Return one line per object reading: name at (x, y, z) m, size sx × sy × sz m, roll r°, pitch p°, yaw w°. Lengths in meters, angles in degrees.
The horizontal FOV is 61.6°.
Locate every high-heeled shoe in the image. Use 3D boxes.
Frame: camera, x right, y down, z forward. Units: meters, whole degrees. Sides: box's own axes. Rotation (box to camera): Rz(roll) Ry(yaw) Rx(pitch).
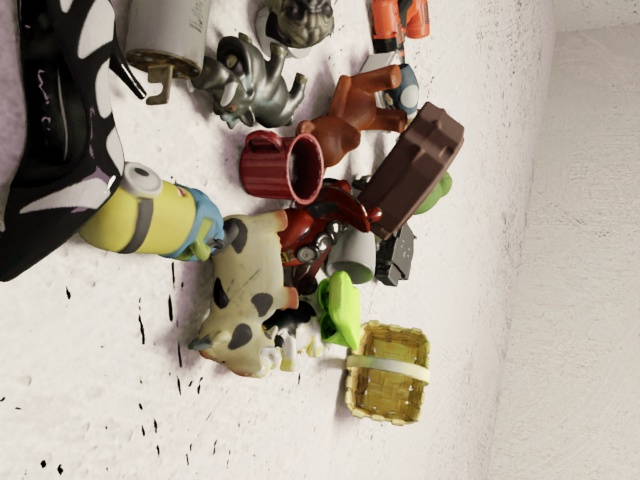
high-heeled shoe at (-0.224, -0.103, 0.423) m, size 0.145 × 0.086 × 0.249 m, roll 53°, pitch 46°, yaw -44°

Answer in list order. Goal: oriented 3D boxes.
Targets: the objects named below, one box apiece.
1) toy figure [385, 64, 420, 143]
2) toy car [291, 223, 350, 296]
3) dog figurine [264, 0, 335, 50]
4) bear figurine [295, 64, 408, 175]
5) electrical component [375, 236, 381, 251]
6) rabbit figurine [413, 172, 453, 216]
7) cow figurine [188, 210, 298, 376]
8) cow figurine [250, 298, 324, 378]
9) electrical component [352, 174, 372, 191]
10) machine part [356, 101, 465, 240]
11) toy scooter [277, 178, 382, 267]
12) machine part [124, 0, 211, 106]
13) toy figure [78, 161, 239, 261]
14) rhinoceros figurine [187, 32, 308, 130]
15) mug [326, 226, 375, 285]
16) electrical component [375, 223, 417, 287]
toy figure at (0.154, -0.234, 0.961) m, size 0.058 × 0.064 × 0.154 m, roll -82°, pitch 156°, yaw -56°
toy car at (-0.002, -0.003, 0.847) m, size 0.089 × 0.053 × 0.202 m, roll 90°, pitch 25°, yaw -52°
dog figurine at (-0.015, -0.313, 0.649) m, size 0.172 × 0.121 × 0.190 m, roll -18°, pitch 86°, yaw -41°
bear figurine at (0.048, -0.180, 0.836) m, size 0.196 × 0.132 × 0.120 m, roll -62°, pitch 145°, yaw -45°
electrical component at (0.094, -0.010, 1.012) m, size 0.063 × 0.021 × 0.093 m, roll -27°, pitch 135°, yaw -30°
rabbit figurine at (0.180, -0.137, 1.084) m, size 0.159 × 0.121 × 0.170 m, roll -39°, pitch 146°, yaw -24°
cow figurine at (-0.096, 0.065, 0.645) m, size 0.127 × 0.085 × 0.194 m, roll -4°, pitch 85°, yaw -21°
cow figurine at (-0.057, 0.134, 0.755) m, size 0.167 × 0.068 × 0.098 m, roll -8°, pitch 96°, yaw -63°
electrical component at (0.093, -0.077, 1.013) m, size 0.078 × 0.045 × 0.102 m, roll -54°, pitch 145°, yaw 4°
machine part at (0.140, -0.109, 0.855) m, size 0.201 × 0.087 × 0.201 m, roll -56°, pitch 178°, yaw 27°
toy scooter at (0.005, -0.023, 0.745) m, size 0.184 × 0.135 × 0.075 m, roll -44°, pitch 133°, yaw -30°
machine part at (-0.145, -0.253, 0.534) m, size 0.079 × 0.079 × 0.243 m, roll 13°, pitch 82°, yaw -60°
toy figure at (-0.160, -0.019, 0.544) m, size 0.180 × 0.082 × 0.089 m, roll 31°, pitch 65°, yaw -60°
rhinoceros figurine at (-0.088, -0.186, 0.649) m, size 0.112 × 0.073 × 0.190 m, roll -64°, pitch 160°, yaw 8°
mug at (0.065, 0.018, 0.940) m, size 0.109 × 0.081 × 0.107 m, roll 47°, pitch 44°, yaw -46°
electrical component at (0.149, 0.026, 1.109) m, size 0.114 × 0.058 × 0.134 m, roll 41°, pitch 59°, yaw -52°
